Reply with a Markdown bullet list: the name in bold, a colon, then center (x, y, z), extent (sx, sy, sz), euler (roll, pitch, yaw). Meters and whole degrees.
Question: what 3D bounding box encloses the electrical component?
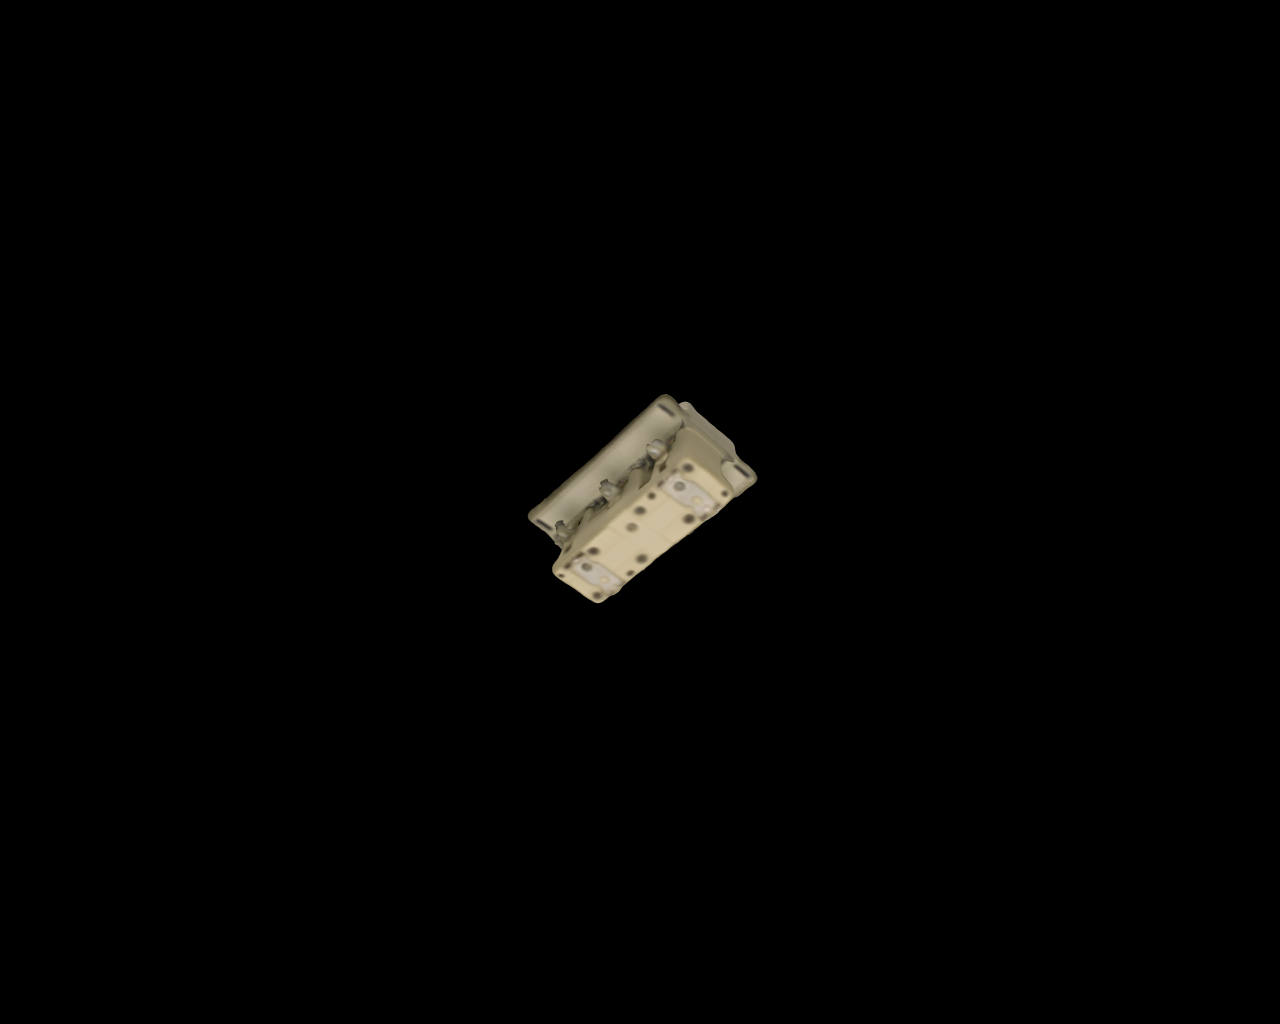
- **electrical component**: center (0.001, -0.003, 0.650), extent (0.078, 0.063, 0.121), euler (39, -62, -25)
